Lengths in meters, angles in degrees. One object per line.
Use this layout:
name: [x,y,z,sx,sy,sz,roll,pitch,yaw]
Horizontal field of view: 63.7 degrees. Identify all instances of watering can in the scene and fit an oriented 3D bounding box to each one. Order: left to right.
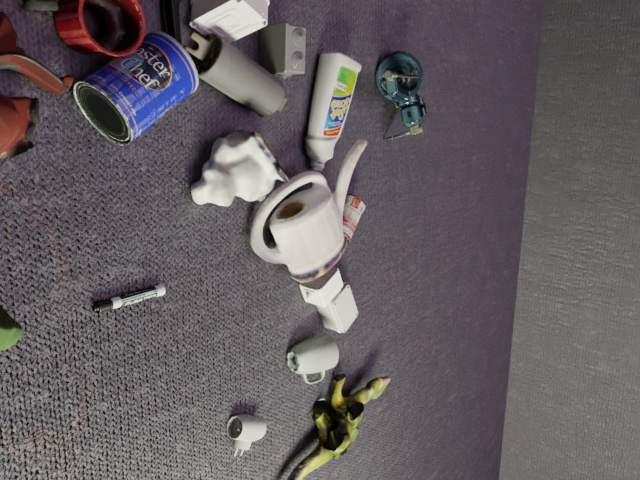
watering can: [0.003,-0.055,1.096,0.352,0.105,0.220,-38,128,-27]

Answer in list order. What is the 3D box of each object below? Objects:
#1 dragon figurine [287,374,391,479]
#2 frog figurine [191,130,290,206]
dragon figurine: [0.051,0.503,1.322,0.416,0.123,0.237,-50,143,-23]
frog figurine: [-0.155,-0.117,0.920,0.159,0.125,0.135,-32,142,0]
